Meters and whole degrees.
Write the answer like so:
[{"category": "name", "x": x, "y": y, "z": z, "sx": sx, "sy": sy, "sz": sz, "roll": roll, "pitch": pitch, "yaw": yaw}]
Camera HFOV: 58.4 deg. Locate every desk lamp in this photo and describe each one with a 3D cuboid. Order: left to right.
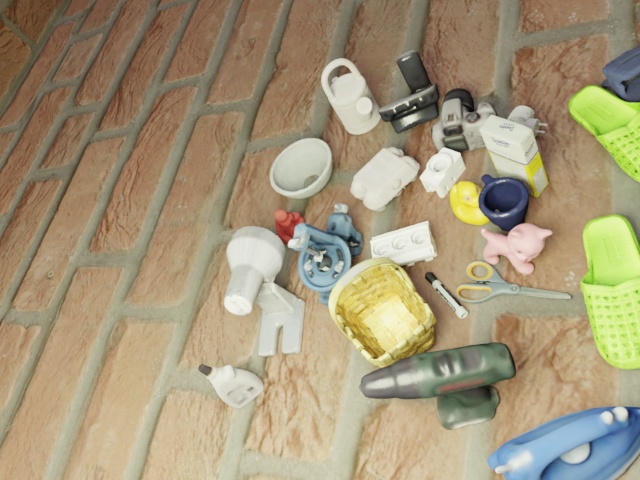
[{"category": "desk lamp", "x": -0.116, "y": 0.105, "z": 1.170, "sx": 0.117, "sy": 0.214, "sz": 0.203, "roll": -13, "pitch": 55, "yaw": 22}]

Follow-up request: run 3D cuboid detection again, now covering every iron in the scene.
[{"category": "iron", "x": 0.366, "y": 0.292, "z": 0.822, "sx": 0.258, "sy": 0.142, "sz": 0.118, "roll": -32, "pitch": 50, "yaw": 7}]

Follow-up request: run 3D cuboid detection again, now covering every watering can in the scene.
[{"category": "watering can", "x": 0.074, "y": -0.350, "z": 1.374, "sx": 0.172, "sy": 0.195, "sz": 0.101, "roll": 26, "pitch": 75, "yaw": 39}]

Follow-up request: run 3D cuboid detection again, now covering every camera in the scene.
[{"category": "camera", "x": 0.315, "y": -0.274, "z": 1.249, "sx": 0.142, "sy": 0.101, "sz": 0.137, "roll": -8, "pitch": 56, "yaw": 25}]

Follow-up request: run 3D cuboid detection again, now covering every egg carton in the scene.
[{"category": "egg carton", "x": 0.145, "y": -0.136, "z": 1.276, "sx": 0.150, "sy": 0.070, "sz": 0.107, "roll": -44, "pitch": 49, "yaw": -3}]

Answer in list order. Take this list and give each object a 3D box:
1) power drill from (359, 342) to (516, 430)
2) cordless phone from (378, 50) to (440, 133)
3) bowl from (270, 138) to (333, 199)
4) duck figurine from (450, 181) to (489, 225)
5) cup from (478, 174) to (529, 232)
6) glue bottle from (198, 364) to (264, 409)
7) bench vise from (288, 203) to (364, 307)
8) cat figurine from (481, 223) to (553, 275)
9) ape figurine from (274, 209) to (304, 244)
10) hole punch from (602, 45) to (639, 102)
[{"category": "power drill", "x": 0.200, "y": 0.234, "z": 0.909, "sx": 0.229, "sy": 0.209, "sz": 0.075, "roll": -22, "pitch": 52, "yaw": 16}, {"category": "cordless phone", "x": 0.189, "y": -0.348, "z": 1.314, "sx": 0.147, "sy": 0.186, "sz": 0.094, "roll": -25, "pitch": 51, "yaw": 14}, {"category": "bowl", "x": -0.034, "y": -0.161, "z": 1.390, "sx": 0.167, "sy": 0.075, "sz": 0.167, "roll": -14, "pitch": 54, "yaw": 21}, {"category": "duck figurine", "x": 0.297, "y": -0.087, "z": 1.146, "sx": 0.077, "sy": 0.086, "sz": 0.104, "roll": -41, "pitch": 49, "yaw": 0}, {"category": "cup", "x": 0.350, "y": -0.067, "z": 1.098, "sx": 0.091, "sy": 0.095, "sz": 0.117, "roll": -33, "pitch": 50, "yaw": 7}, {"category": "glue bottle", "x": -0.183, "y": 0.276, "z": 1.122, "sx": 0.078, "sy": 0.174, "sz": 0.037, "roll": -37, "pitch": 49, "yaw": 3}, {"category": "bench vise", "x": 0.000, "y": 0.007, "z": 1.164, "sx": 0.121, "sy": 0.220, "sz": 0.207, "roll": -16, "pitch": 54, "yaw": 20}, {"category": "cat figurine", "x": 0.352, "y": 0.004, "z": 1.035, "sx": 0.127, "sy": 0.118, "sz": 0.067, "roll": 16, "pitch": 69, "yaw": 36}, {"category": "ape figurine", "x": -0.076, "y": -0.037, "z": 1.321, "sx": 0.075, "sy": 0.092, "sz": 0.078, "roll": 33, "pitch": 80, "yaw": 40}, {"category": "hole punch", "x": 0.621, "y": -0.340, "z": 1.126, "sx": 0.108, "sy": 0.091, "sz": 0.101, "roll": -31, "pitch": 50, "yaw": 9}]
